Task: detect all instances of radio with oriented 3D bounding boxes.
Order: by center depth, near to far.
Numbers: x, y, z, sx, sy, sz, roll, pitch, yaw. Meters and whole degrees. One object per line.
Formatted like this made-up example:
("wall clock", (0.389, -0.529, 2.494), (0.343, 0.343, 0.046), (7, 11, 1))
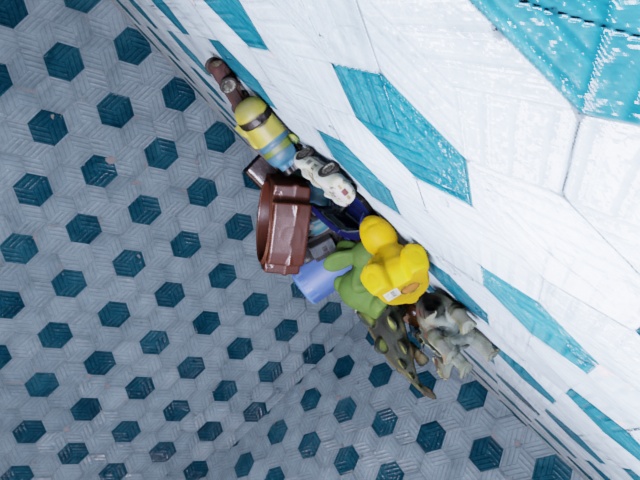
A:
("radio", (-0.137, -0.205, 1.445), (0.073, 0.131, 0.230), (45, 179, -14))

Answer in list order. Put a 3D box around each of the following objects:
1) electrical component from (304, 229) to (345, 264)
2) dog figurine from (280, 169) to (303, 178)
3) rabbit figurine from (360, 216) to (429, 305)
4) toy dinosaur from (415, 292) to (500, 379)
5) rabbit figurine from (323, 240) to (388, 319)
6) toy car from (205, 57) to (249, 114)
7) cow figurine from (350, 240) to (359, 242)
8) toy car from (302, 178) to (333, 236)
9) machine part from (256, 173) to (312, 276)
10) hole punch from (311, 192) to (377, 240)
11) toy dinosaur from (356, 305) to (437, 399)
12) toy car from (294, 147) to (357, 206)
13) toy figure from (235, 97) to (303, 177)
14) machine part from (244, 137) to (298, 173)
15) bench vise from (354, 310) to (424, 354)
("electrical component", (-0.003, -0.004, 1.284), (0.058, 0.115, 0.134), (60, -179, -26))
("dog figurine", (-0.010, -0.101, 1.365), (0.219, 0.108, 0.191), (41, 176, -3))
("rabbit figurine", (0.138, 0.028, 1.016), (0.162, 0.122, 0.173), (31, -154, -55))
("toy dinosaur", (0.272, 0.185, 1.190), (0.192, 0.131, 0.404), (44, 172, 44))
("rabbit figurine", (0.097, 0.056, 1.161), (0.159, 0.121, 0.170), (25, 132, 16))
("toy car", (-0.185, -0.316, 1.182), (0.089, 0.053, 0.202), (50, 177, 32))
("cow figurine", (0.123, 0.020, 1.258), (0.195, 0.085, 0.127), (48, -175, -6))
("toy car", (0.003, -0.081, 1.220), (0.103, 0.161, 0.109), (7, 163, -16))
("machine part", (-0.086, -0.038, 1.176), (0.087, 0.201, 0.201), (6, -164, -15))
("hole punch", (0.057, -0.051, 1.105), (0.142, 0.092, 0.115), (40, 179, 41))
("toy dinosaur", (0.150, 0.177, 1.314), (0.472, 0.105, 0.198), (59, -174, 26))
("toy car", (0.006, -0.123, 1.034), (0.073, 0.056, 0.202), (46, 178, -34))
("toy figure", (-0.102, -0.216, 1.113), (0.180, 0.082, 0.089), (53, 159, -12))
("machine part", (-0.113, -0.224, 1.262), (0.243, 0.079, 0.079), (43, 177, 44))
("bench vise", (0.220, 0.219, 1.559), (0.128, 0.241, 0.224), (92, 176, -46))
